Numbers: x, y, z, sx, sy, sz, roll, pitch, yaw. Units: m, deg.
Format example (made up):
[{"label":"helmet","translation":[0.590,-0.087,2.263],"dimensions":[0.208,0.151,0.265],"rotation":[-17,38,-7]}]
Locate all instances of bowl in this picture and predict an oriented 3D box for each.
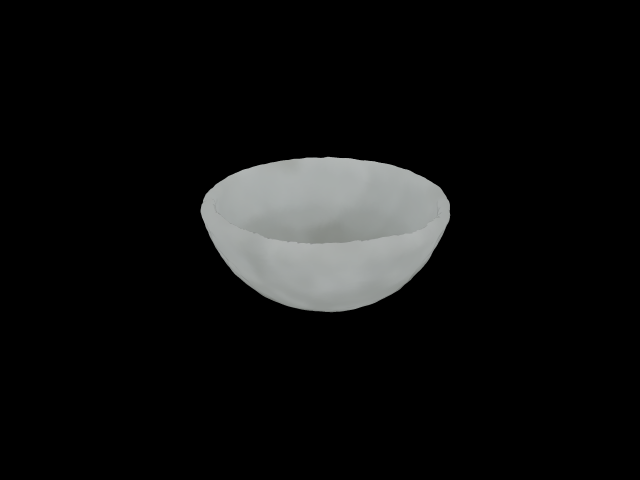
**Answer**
[{"label":"bowl","translation":[0.004,0.001,0.400],"dimensions":[0.167,0.075,0.167],"rotation":[0,26,0]}]
